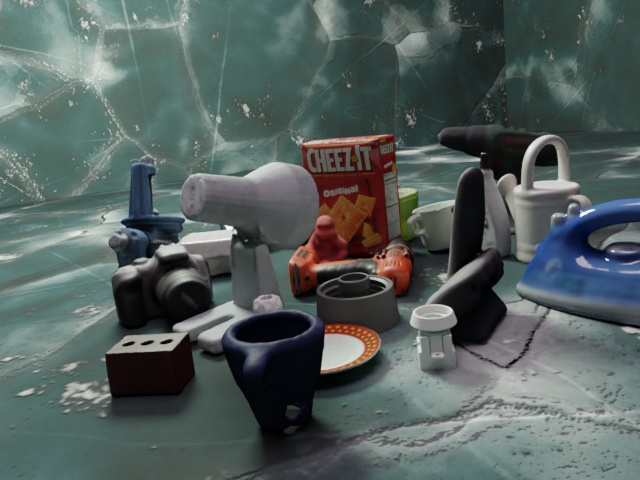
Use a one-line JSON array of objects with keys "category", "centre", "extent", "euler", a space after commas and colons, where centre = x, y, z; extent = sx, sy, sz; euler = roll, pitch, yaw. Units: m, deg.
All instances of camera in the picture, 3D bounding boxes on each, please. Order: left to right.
[{"category": "camera", "centre": [-0.219, 0.066, 0.821], "extent": [0.143, 0.101, 0.136], "euler": [-12, 14, -23]}]

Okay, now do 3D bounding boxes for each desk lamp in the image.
[{"category": "desk lamp", "centre": [-0.096, 0.010, 0.753], "extent": [0.117, 0.214, 0.204], "euler": [6, 18, 43]}]

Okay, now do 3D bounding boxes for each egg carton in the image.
[{"category": "egg carton", "centre": [-0.195, 0.024, 1.055], "extent": [0.150, 0.069, 0.107], "euler": [-6, 13, 2]}]

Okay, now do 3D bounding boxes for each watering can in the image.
[{"category": "watering can", "centre": [0.348, -0.067, 0.901], "extent": [0.172, 0.194, 0.101], "euler": [6, 18, 43]}]

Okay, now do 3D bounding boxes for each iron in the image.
[{"category": "iron", "centre": [0.355, 0.013, 0.674], "extent": [0.257, 0.141, 0.119], "euler": [4, 17, 39]}]

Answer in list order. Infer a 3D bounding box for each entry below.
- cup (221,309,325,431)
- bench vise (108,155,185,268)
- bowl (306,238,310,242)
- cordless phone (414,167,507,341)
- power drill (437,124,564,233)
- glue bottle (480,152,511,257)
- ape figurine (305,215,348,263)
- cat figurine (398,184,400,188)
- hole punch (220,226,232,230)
[{"category": "cup", "centre": [-0.038, 0.124, 0.501], "extent": [0.091, 0.095, 0.118], "euler": [-4, 13, 10]}, {"category": "bench vise", "centre": [-0.325, -0.045, 1.083], "extent": [0.121, 0.220, 0.207], "euler": [-8, 13, -4]}, {"category": "bowl", "centre": [-0.014, -0.038, 1.221], "extent": [0.167, 0.075, 0.167], "euler": [-6, 13, 2]}, {"category": "cordless phone", "centre": [0.162, 0.013, 0.674], "extent": [0.093, 0.185, 0.148], "euler": [0, 15, 27]}, {"category": "power drill", "centre": [0.346, -0.119, 1.094], "extent": [0.229, 0.208, 0.076], "euler": [-3, 14, 13]}, {"category": "glue bottle", "centre": [0.275, -0.059, 0.950], "extent": [0.037, 0.173, 0.077], "euler": [-16, 16, -34]}, {"category": "ape figurine", "centre": [0.009, 0.004, 0.993], "extent": [0.077, 0.092, 0.076], "euler": [-5, 13, 8]}, {"category": "cat figurine", "centre": [0.126, -0.100, 1.317], "extent": [0.127, 0.118, 0.067], "euler": [-3, 14, 13]}, {"category": "hole punch", "centre": [-0.150, -0.023, 1.187], "extent": [0.109, 0.091, 0.100], "euler": [-12, 14, -21]}]
